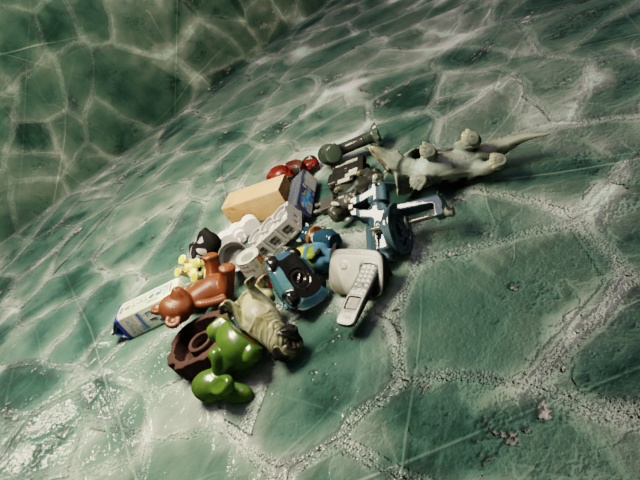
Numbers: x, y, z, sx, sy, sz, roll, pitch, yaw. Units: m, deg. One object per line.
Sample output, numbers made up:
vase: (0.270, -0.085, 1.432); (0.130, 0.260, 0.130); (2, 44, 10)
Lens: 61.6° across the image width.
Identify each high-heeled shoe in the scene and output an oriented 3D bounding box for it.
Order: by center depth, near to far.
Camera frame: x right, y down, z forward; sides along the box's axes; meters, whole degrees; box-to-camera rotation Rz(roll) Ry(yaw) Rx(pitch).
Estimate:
high-heeled shoe: (-0.357, 0.006, 1.580); (0.249, 0.145, 0.086); (16, 53, 48)

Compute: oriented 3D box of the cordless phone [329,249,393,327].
cordless phone: (0.063, 0.108, 1.152); (0.147, 0.088, 0.184); (1, 48, 40)

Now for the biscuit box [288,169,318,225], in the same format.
biscuit box: (-0.055, -0.124, 1.574); (0.063, 0.059, 0.203); (-39, 25, 30)

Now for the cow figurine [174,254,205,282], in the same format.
cow figurine: (-0.320, 0.090, 1.498); (0.168, 0.098, 0.068); (10, 83, 40)

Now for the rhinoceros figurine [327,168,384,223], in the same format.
rhinoceros figurine: (0.095, -0.117, 1.431); (0.190, 0.073, 0.112); (-41, 27, -19)

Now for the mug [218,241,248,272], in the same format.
mug: (-0.236, 0.051, 1.446); (0.110, 0.080, 0.107); (-9, -7, 2)

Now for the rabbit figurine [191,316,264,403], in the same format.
rabbit figurine: (-0.194, 0.277, 1.131); (0.170, 0.121, 0.159); (-53, 41, -1)

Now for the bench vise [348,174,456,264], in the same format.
bench vise: (0.186, -0.059, 1.209); (0.241, 0.128, 0.223); (-14, 57, 33)

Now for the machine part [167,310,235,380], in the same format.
machine part: (-0.273, 0.246, 1.262); (0.179, 0.056, 0.179); (-22, 32, 15)

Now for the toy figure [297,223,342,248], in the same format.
toy figure: (-0.005, -0.004, 1.385); (0.064, 0.057, 0.155); (-37, 27, -23)

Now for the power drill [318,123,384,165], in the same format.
power drill: (0.089, -0.294, 1.665); (0.207, 0.086, 0.232); (-16, 10, 6)

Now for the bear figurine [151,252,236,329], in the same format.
bear figurine: (-0.313, 0.126, 1.323); (0.196, 0.131, 0.120); (-17, 30, -35)

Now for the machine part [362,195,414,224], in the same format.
machine part: (0.174, -0.077, 1.357); (0.139, 0.039, 0.084); (-14, 27, 28)

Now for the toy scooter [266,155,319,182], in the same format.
toy scooter: (-0.085, -0.206, 1.717); (0.184, 0.075, 0.135); (-22, 32, 6)

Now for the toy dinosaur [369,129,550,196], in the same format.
toy dinosaur: (0.326, -0.188, 1.304); (0.405, 0.131, 0.192); (-6, 2, 10)

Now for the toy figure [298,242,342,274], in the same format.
toy figure: (-0.032, 0.054, 1.306); (0.180, 0.082, 0.089); (-9, 36, 28)

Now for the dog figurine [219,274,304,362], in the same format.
dog figurine: (-0.108, 0.182, 1.174); (0.121, 0.190, 0.172); (-45, -10, 12)

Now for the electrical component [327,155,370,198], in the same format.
electrical component: (0.084, -0.177, 1.550); (0.115, 0.058, 0.134); (-18, 34, 24)

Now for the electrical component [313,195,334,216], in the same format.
electrical component: (0.024, -0.100, 1.526); (0.094, 0.021, 0.063); (-21, 32, 16)

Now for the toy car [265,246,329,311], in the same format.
toy car: (-0.066, 0.100, 1.235); (0.109, 0.162, 0.103); (-30, -17, -36)
